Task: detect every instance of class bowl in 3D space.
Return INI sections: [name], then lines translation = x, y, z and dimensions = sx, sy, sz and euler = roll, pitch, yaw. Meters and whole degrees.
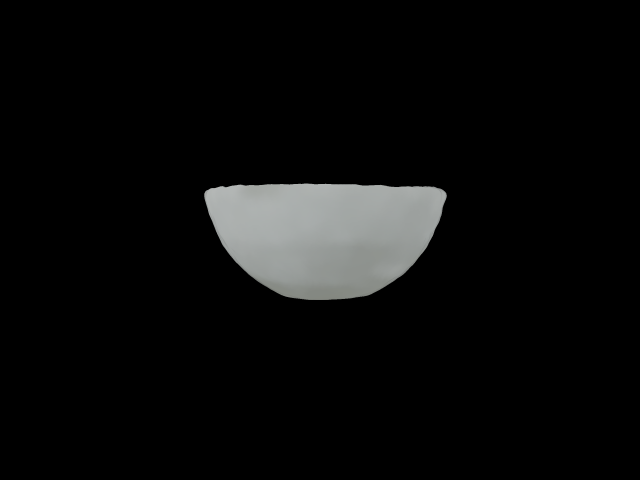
[bowl]
translation = 0.004, 0.001, 0.400
dimensions = 0.167, 0.075, 0.167
euler = 0, 2, 0
